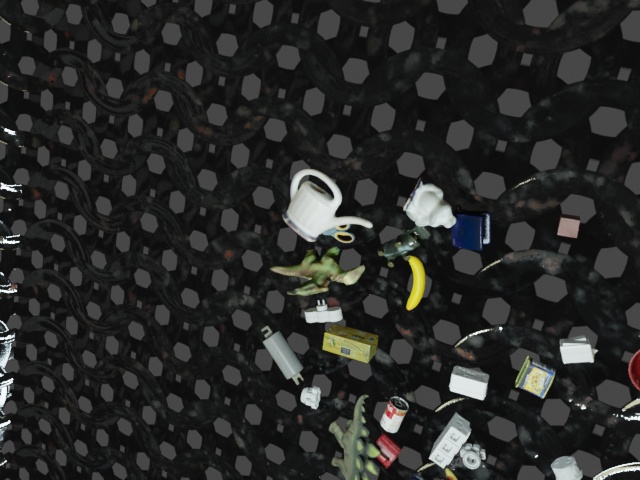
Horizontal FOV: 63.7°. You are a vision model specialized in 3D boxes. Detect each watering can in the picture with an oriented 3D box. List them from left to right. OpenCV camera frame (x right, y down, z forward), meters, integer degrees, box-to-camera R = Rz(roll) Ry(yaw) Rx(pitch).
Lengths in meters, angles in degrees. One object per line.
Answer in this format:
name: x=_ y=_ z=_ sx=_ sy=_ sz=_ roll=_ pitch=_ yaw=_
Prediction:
watering can: x=0.005 y=-0.087 z=1.724 sx=0.352 sy=0.104 sz=0.221 roll=45 pitch=113 yaw=27

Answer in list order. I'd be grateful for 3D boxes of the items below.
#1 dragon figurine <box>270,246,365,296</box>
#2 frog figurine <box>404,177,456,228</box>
dragon figurine: x=-0.033 y=0.119 z=1.723 sx=0.408 sy=0.246 sz=0.121 roll=-9 pitch=102 yaw=23
frog figurine: x=0.345 y=-0.099 z=1.582 sx=0.160 sy=0.120 sz=0.140 roll=30 pitch=66 yaw=4
